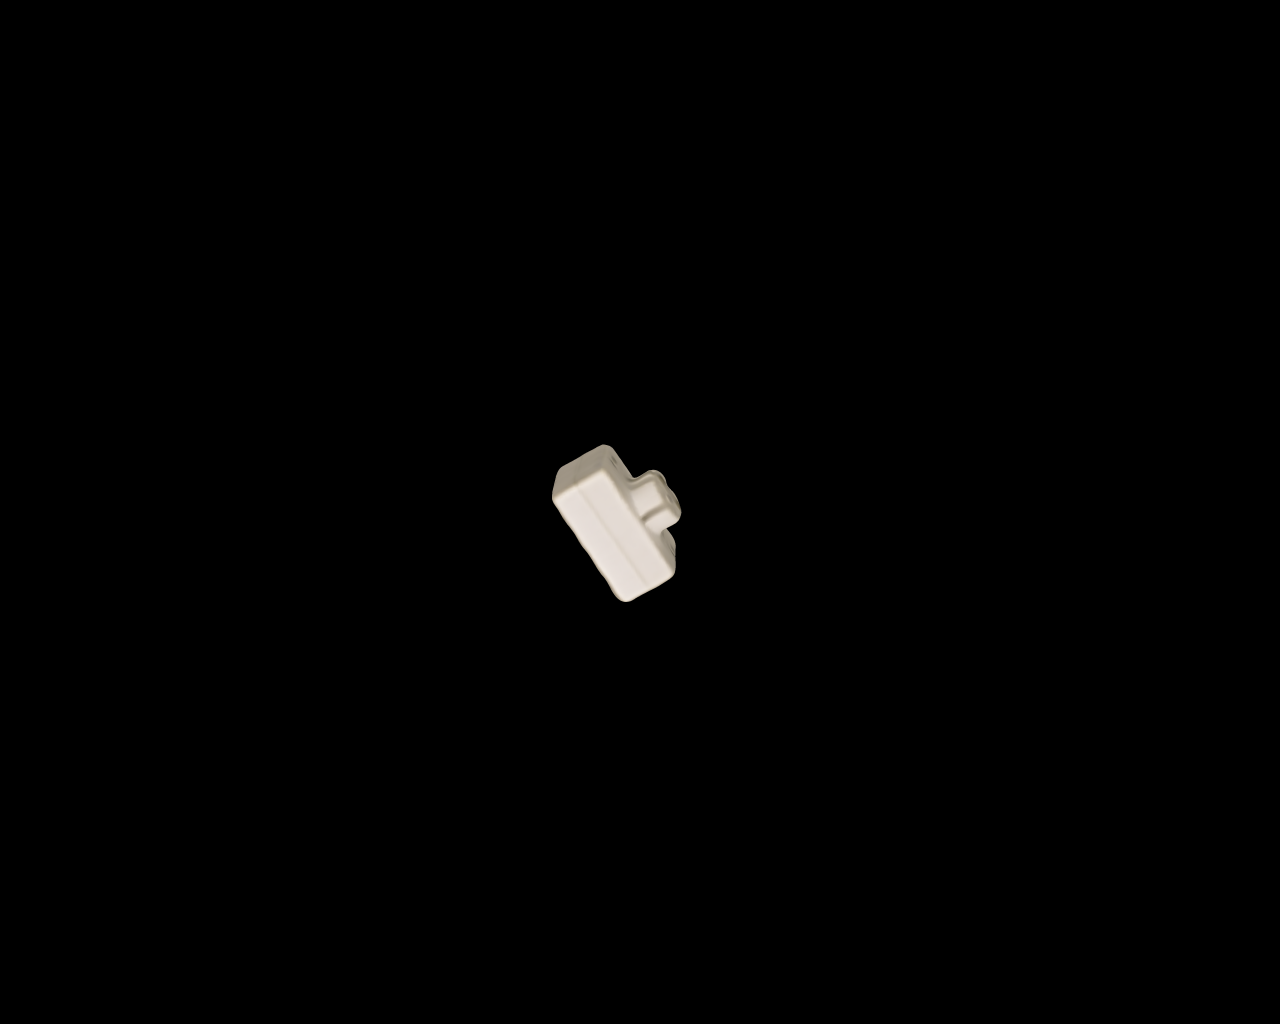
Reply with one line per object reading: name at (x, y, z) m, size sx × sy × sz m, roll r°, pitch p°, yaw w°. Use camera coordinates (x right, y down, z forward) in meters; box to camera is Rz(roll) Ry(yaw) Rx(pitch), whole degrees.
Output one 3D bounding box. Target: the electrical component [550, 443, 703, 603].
electrical component at (0.001, -0.003, 0.650) m, size 0.075 × 0.083 × 0.047 m, roll -30°, pitch 20°, yaw 12°
